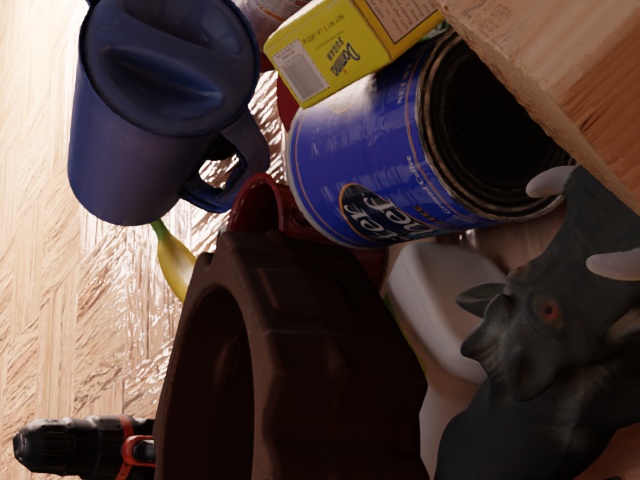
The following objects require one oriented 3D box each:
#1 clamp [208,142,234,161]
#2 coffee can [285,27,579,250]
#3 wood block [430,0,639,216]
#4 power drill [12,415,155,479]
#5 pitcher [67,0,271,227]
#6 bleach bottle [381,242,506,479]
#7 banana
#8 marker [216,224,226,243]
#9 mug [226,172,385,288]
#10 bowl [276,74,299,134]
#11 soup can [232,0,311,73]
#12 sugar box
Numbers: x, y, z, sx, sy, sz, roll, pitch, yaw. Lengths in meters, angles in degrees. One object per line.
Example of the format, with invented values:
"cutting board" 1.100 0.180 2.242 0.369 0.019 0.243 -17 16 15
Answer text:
"clamp" -0.102 -0.127 0.980 0.172 0.039 0.120 16 103 60
"coffee can" 0.057 -0.052 0.573 0.141 0.102 0.103 -12 72 62
"wood block" 0.146 -0.111 0.334 0.206 0.090 0.090 -44 38 9
"power drill" -0.104 0.151 0.764 0.188 0.184 0.057 -10 75 52
"pitcher" -0.133 -0.090 0.865 0.243 0.144 0.149 133 136 -64
"bleach bottle" 0.037 0.126 0.607 0.102 0.068 0.251 -113 38 -48
"banana" -0.108 0.039 0.919 0.037 0.069 0.198 -41 32 -7
"marker" -0.075 0.003 0.862 0.121 0.020 0.020 -116 38 -81
"mug" -0.005 0.001 0.701 0.117 0.081 0.093 -49 41 47
"bowl" 0.014 -0.113 0.729 0.162 0.055 0.162 -27 59 58
"soup can" -0.035 -0.186 0.831 0.102 0.068 0.068 -42 46 51
"sugar box" 0.059 -0.139 0.542 0.048 0.176 0.093 56 154 -10
